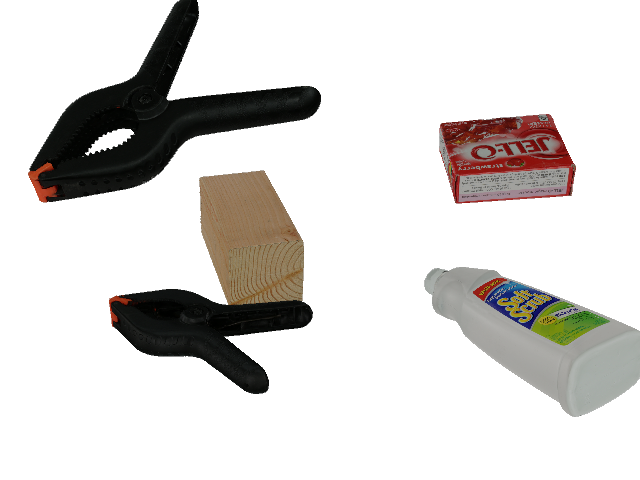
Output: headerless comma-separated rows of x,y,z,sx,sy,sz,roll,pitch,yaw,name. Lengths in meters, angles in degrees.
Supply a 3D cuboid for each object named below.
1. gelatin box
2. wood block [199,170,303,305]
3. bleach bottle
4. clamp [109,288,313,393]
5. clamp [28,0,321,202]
0.138,-0.062,0.799,0.089,0.030,0.073,-5,37,-1,gelatin box
-0.089,-0.003,1.336,0.090,0.090,0.206,-6,29,-14,wood block
0.186,0.081,1.041,0.102,0.068,0.251,-20,28,-29,bleach bottle
-0.093,0.071,0.904,0.172,0.039,0.120,17,27,22,clamp
-0.115,-0.090,0.782,0.165,0.036,0.209,33,62,29,clamp
